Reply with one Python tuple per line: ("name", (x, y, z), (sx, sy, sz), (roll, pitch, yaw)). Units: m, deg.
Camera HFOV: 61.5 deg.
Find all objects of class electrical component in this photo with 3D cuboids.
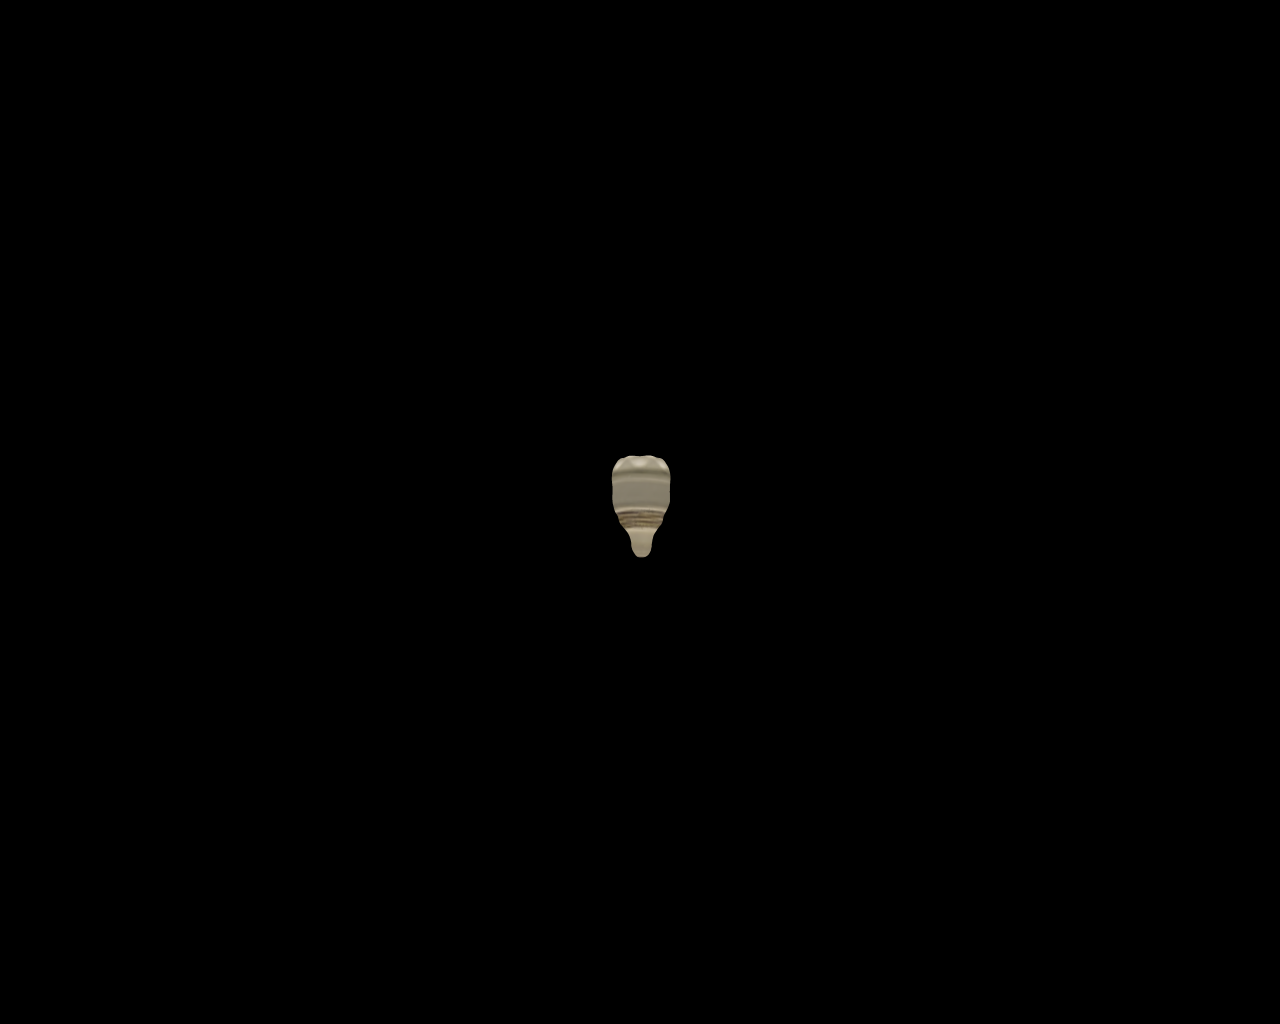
("electrical component", (0.001, -0.003, 0.650), (0.035, 0.061, 0.035), (0, -6, 0))
